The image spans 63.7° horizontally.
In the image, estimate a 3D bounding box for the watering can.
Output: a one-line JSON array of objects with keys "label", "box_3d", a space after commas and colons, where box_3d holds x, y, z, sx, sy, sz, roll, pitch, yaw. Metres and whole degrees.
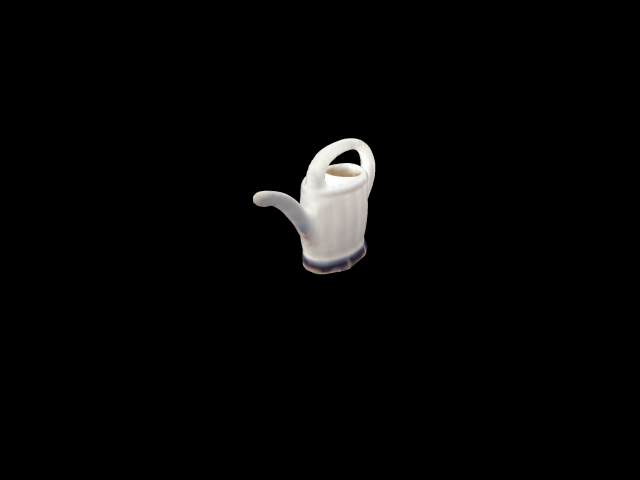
[{"label": "watering can", "box_3d": [0.003, -0.043, 0.850, 0.104, 0.220, 0.353, 14, 29, 29]}]
